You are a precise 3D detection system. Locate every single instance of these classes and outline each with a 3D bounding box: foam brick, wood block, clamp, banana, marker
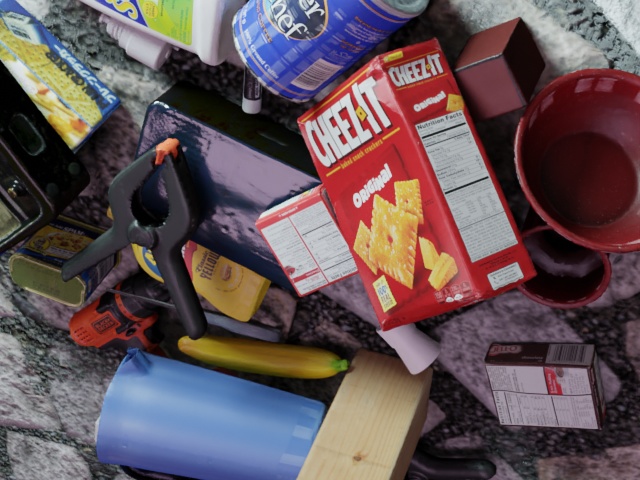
[{"bbox_3d":[0.149,-0.144,0.898,0.051,0.078,0.053,-17,115,34],"label":"foam brick"},{"bbox_3d":[0.048,0.223,1.141,0.091,0.205,0.090,14,130,14],"label":"wood block"},{"bbox_3d":[0.126,0.270,1.253,0.171,0.039,0.120,23,131,7],"label":"clamp"},{"bbox_3d":[-0.160,-0.001,1.050,0.164,0.036,0.210,29,124,3],"label":"clamp"},{"bbox_3d":[-0.059,0.131,1.213,0.198,0.037,0.069,4,156,10],"label":"banana"},{"bbox_3d":[-0.062,-0.175,1.008,0.020,0.020,0.121,16,130,12],"label":"marker"}]

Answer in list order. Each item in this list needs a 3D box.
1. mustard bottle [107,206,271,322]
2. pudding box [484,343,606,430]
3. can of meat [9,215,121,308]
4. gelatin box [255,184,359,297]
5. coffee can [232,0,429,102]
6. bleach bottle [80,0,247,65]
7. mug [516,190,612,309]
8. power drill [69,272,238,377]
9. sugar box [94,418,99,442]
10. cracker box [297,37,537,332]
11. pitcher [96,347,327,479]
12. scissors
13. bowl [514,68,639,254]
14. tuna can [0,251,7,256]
[{"bbox_3d":[-0.142,0.006,1.151,0.191,0.058,0.096,26,108,6],"label":"mustard bottle"},{"bbox_3d":[0.235,0.153,1.115,0.114,0.039,0.090,-1,125,27],"label":"pudding box"},{"bbox_3d":[-0.292,0.023,1.221,0.102,0.083,0.057,19,130,9],"label":"can of meat"},{"bbox_3d":[-0.007,0.001,1.005,0.073,0.030,0.089,-25,107,23],"label":"gelatin box"},{"bbox_3d":[0.008,-0.196,0.904,0.102,0.102,0.141,45,130,-13],"label":"coffee can"},{"bbox_3d":[-0.192,-0.249,0.982,0.251,0.068,0.103,21,130,11],"label":"bleach bottle"},{"bbox_3d":[0.221,-0.008,0.968,0.093,0.081,0.117,1,126,24],"label":"mug"},{"bbox_3d":[-0.185,0.124,1.271,0.185,0.057,0.187,-28,109,34],"label":"power drill"},{"bbox_3d":[-0.183,0.242,1.336,0.176,0.093,0.048,19,131,10],"label":"sugar box"},{"bbox_3d":[0.075,-0.040,0.916,0.164,0.072,0.214,-28,84,61],"label":"cracker box"},{"bbox_3d":[-0.120,0.218,1.203,0.243,0.145,0.149,13,167,4],"label":"pitcher"},{"bbox_3d":[-0.129,0.083,1.169,0.201,0.016,0.096,16,177,-22],"label":"scissors"},{"bbox_3d":[0.236,-0.060,0.899,0.162,0.162,0.055,28,164,2],"label":"bowl"},{"bbox_3d":[-0.385,-0.022,1.227,0.034,0.086,0.086,-32,108,36],"label":"tuna can"}]
